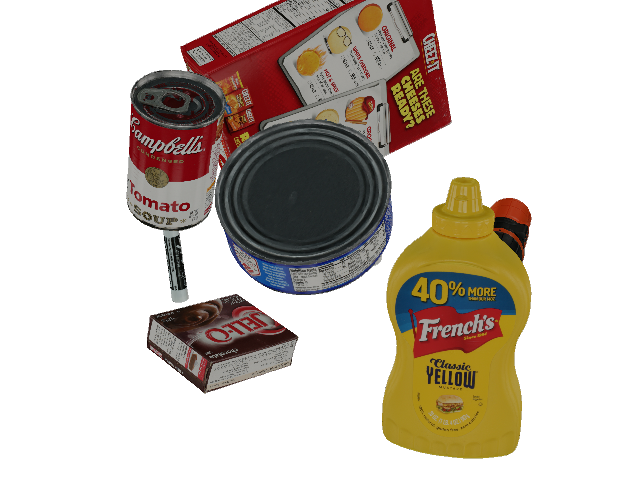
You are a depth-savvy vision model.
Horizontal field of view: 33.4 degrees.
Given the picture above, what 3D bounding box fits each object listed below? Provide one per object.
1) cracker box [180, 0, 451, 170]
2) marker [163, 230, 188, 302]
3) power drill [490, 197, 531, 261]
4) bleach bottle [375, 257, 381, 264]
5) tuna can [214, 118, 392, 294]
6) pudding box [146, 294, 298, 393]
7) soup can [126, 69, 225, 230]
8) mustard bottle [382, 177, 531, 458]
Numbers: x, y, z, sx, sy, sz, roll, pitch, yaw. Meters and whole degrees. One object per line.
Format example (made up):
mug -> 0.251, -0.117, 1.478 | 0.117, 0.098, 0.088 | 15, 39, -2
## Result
cracker box -> 0.000, -0.137, 0.946 | 0.213, 0.164, 0.072 | -28, 43, -12
marker -> -0.162, 0.011, 1.177 | 0.020, 0.121, 0.020 | -4, 22, 2
power drill -> 0.174, 0.068, 1.090 | 0.057, 0.188, 0.184 | 13, 27, 15
bleach bottle -> 0.032, -0.102, 1.156 | 0.067, 0.251, 0.103 | -9, 25, -36
tuna can -> -0.007, -0.017, 0.527 | 0.086, 0.086, 0.034 | 0, -33, 8
pudding box -> -0.092, 0.094, 0.996 | 0.090, 0.039, 0.113 | 30, 30, 36
soup can -> -0.109, -0.066, 0.793 | 0.068, 0.102, 0.068 | 7, 43, -7
mustard bottle -> 0.093, 0.051, 0.722 | 0.096, 0.192, 0.058 | 5, 20, 13
